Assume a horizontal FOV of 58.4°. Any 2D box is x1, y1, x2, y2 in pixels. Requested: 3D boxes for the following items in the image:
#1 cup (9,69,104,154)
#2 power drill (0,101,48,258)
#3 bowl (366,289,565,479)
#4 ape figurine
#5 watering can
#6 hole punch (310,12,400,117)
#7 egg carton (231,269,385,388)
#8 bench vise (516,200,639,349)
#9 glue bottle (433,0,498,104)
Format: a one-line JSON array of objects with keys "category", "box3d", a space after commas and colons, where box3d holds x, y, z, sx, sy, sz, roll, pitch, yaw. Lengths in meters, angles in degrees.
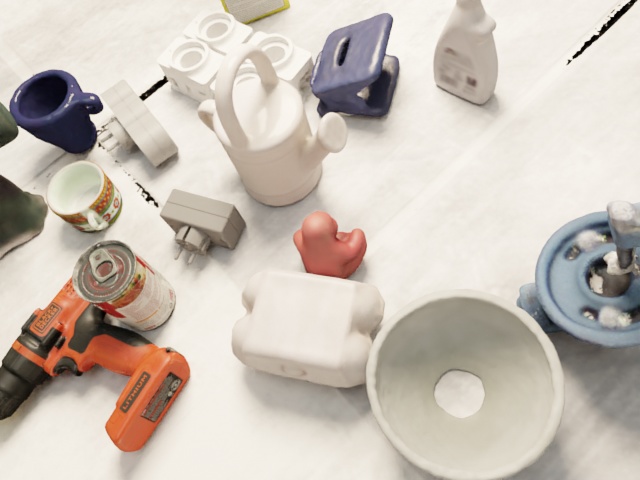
[{"category": "cup", "box3d": [-0.319, -0.157, 0.737, 0.117, 0.095, 0.091, 0, 65, 12]}, {"category": "power drill", "box3d": [-0.425, -0.056, 0.646, 0.230, 0.209, 0.075, -36, 63, -7]}, {"category": "bowl", "box3d": [0.129, 0.133, 0.520, 0.167, 0.075, 0.167, -4, 64, 9]}, {"category": "ape figurine", "box3d": [0.005, 0.002, 0.598, 0.077, 0.092, 0.076, 19, 70, 19]}, {"category": "watering can", "box3d": [-0.055, -0.126, 0.614, 0.172, 0.194, 0.101, -3, 64, 10]}, {"category": "hole punch", "box3d": [0.040, -0.212, 0.695, 0.101, 0.091, 0.109, 8, 66, 15]}, {"category": "egg carton", "box3d": [-0.013, 0.087, 0.573, 0.150, 0.069, 0.107, 7, 66, 14]}, {"category": "bench vise", "box3d": [0.275, 0.009, 0.469, 0.207, 0.220, 0.121, -24, 62, 0]}, {"category": "glue bottle", "box3d": [0.162, -0.226, 0.631, 0.078, 0.173, 0.037, 35, 76, 24]}]
